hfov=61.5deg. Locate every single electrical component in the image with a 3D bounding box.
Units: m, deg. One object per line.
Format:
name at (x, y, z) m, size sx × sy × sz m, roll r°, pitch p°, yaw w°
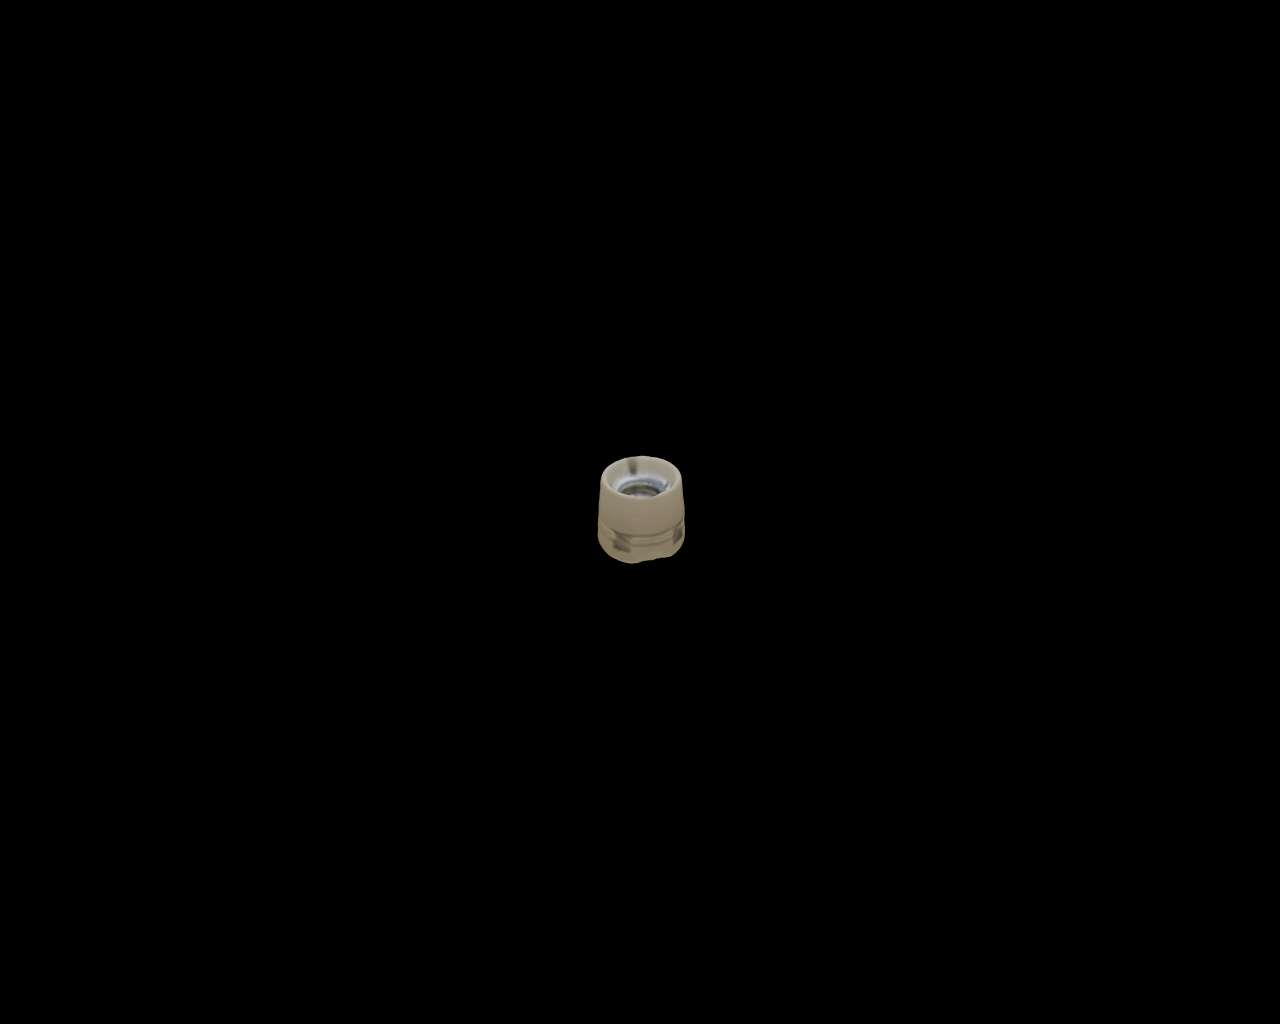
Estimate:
electrical component at (0.001, -0.003, 0.650) m, size 0.055 × 0.047 × 0.055 m, roll 0°, pitch 34°, yaw 0°
